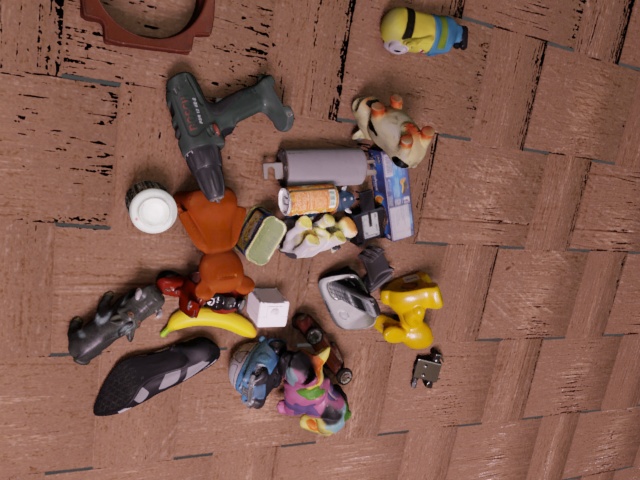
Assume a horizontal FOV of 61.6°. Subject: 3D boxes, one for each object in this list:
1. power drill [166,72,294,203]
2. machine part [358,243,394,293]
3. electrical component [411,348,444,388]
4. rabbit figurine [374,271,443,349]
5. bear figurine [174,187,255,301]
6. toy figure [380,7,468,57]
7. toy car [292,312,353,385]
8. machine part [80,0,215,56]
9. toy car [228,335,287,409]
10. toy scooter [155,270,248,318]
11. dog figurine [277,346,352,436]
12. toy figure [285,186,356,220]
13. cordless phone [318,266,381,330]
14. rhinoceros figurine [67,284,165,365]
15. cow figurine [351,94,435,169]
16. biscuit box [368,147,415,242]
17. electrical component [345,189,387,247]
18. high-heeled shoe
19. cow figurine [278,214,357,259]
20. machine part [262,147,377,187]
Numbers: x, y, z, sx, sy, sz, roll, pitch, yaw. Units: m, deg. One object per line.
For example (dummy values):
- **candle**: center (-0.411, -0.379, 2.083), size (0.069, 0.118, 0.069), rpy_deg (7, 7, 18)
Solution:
- **power drill**: center (-0.152, -0.195, 0.941), size (0.207, 0.086, 0.232), rpy_deg (-26, 84, -19)
- **machine part**: center (0.121, 0.064, 1.179), size (0.084, 0.039, 0.138), rpy_deg (-30, 141, -9)
- **electrical component**: center (0.271, 0.322, 1.342), size (0.078, 0.045, 0.102), rpy_deg (8, 101, 3)
- **rabbit figurine**: center (0.207, 0.179, 1.226), size (0.162, 0.122, 0.173), rpy_deg (-21, 113, -12)
- **bear figurine**: center (-0.188, 0.003, 0.972), size (0.120, 0.132, 0.195), rpy_deg (-11, 99, -22)
- **toy figure**: center (0.206, -0.414, 1.071), size (0.180, 0.082, 0.089), rpy_deg (-6, 88, -15)
- **toy car**: center (0.010, 0.235, 1.170), size (0.053, 0.089, 0.202), rpy_deg (-41, 118, -13)
- **machine part**: center (-0.273, -0.406, 0.855), size (0.201, 0.087, 0.201), rpy_deg (-1, 104, -24)
- **toy car**: center (-0.135, 0.265, 1.102), size (0.103, 0.162, 0.109), rpy_deg (15, 116, 16)
- **toy scooter**: center (-0.211, 0.105, 1.006), size (0.184, 0.135, 0.075), rpy_deg (11, 100, -28)
- **dog figurine**: center (-0.005, 0.299, 1.090), size (0.192, 0.219, 0.108), rpy_deg (29, 54, 3)
- **toy figure**: center (-0.002, -0.076, 1.091), size (0.154, 0.058, 0.064), rpy_deg (-9, 120, -27)
- **cordless phone**: center (0.085, 0.140, 1.122), size (0.089, 0.184, 0.146), rpy_deg (-31, 115, -18)
- **rhinoceros figurine**: center (-0.368, 0.144, 0.962), size (0.190, 0.112, 0.073), rpy_deg (-35, 114, -2)
- **cow figurine**: center (0.131, -0.213, 1.045), size (0.085, 0.195, 0.127), rpy_deg (-27, 150, -20)
- **biscuit box**: center (0.153, -0.102, 1.149), size (0.059, 0.063, 0.202), rpy_deg (-16, 111, -18)
- **electrical component**: center (0.095, -0.051, 1.146), size (0.075, 0.048, 0.119), rpy_deg (-21, 112, -18)
- **high-heeled shoe**: center (-0.317, 0.271, 1.064), size (0.249, 0.086, 0.145), rpy_deg (-36, 152, 10)
- **cow figurine**: center (-0.001, -0.002, 1.074), size (0.167, 0.098, 0.068), rpy_deg (-8, 65, -47)
- **machine part**: center (0.003, -0.144, 1.062), size (0.243, 0.079, 0.079), rpy_deg (-4, 107, -22)
